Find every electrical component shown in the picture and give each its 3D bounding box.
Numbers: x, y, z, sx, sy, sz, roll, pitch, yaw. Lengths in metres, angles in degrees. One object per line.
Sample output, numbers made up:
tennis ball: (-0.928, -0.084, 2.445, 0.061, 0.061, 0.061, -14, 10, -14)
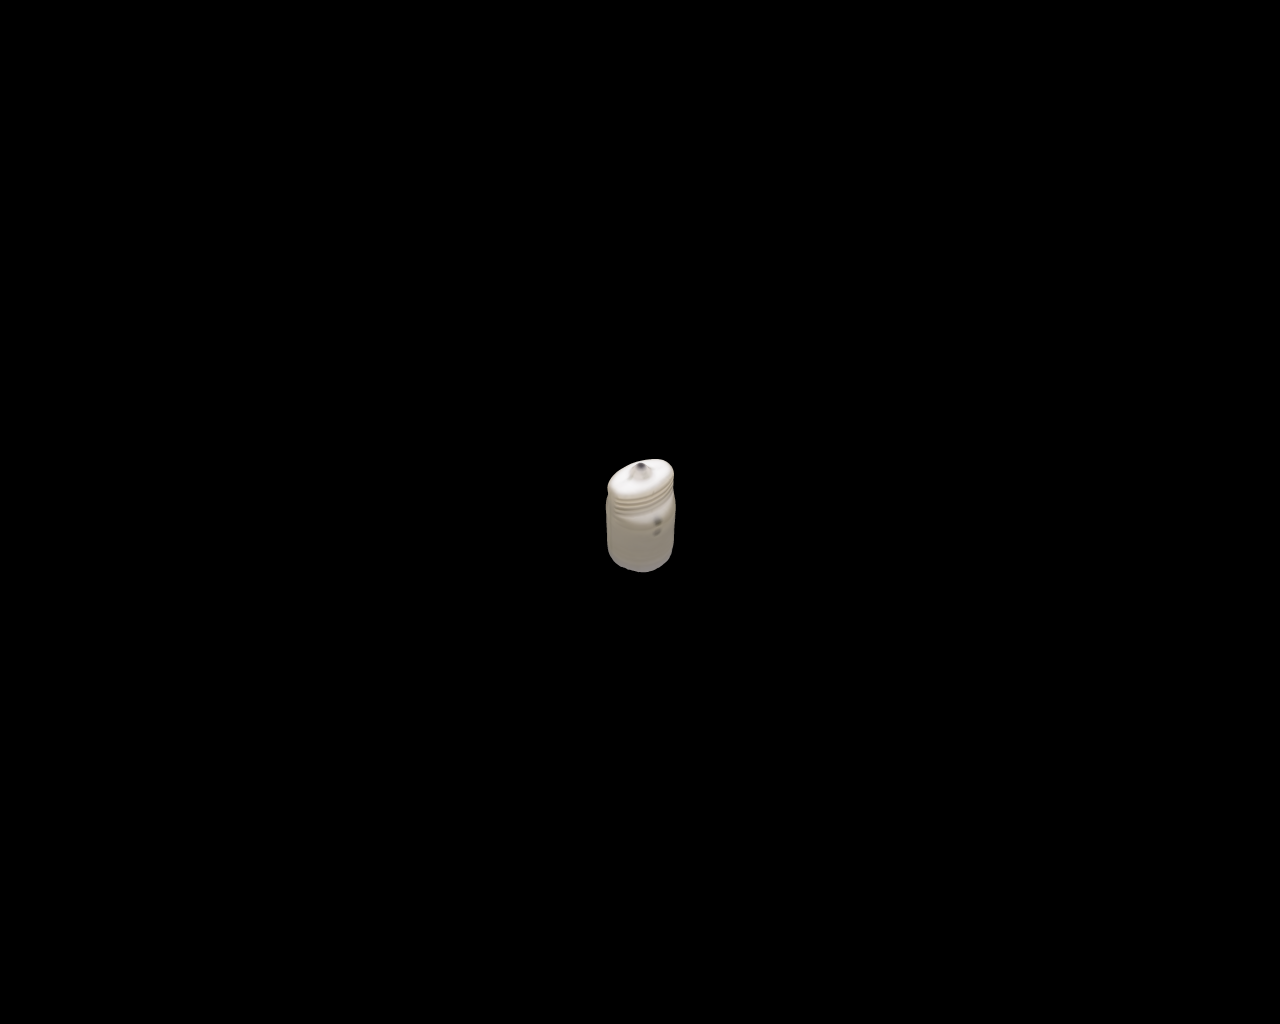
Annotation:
electrical component: (0.001, -0.003, 0.650, 0.043, 0.043, 0.080, 0, -40, 0)
